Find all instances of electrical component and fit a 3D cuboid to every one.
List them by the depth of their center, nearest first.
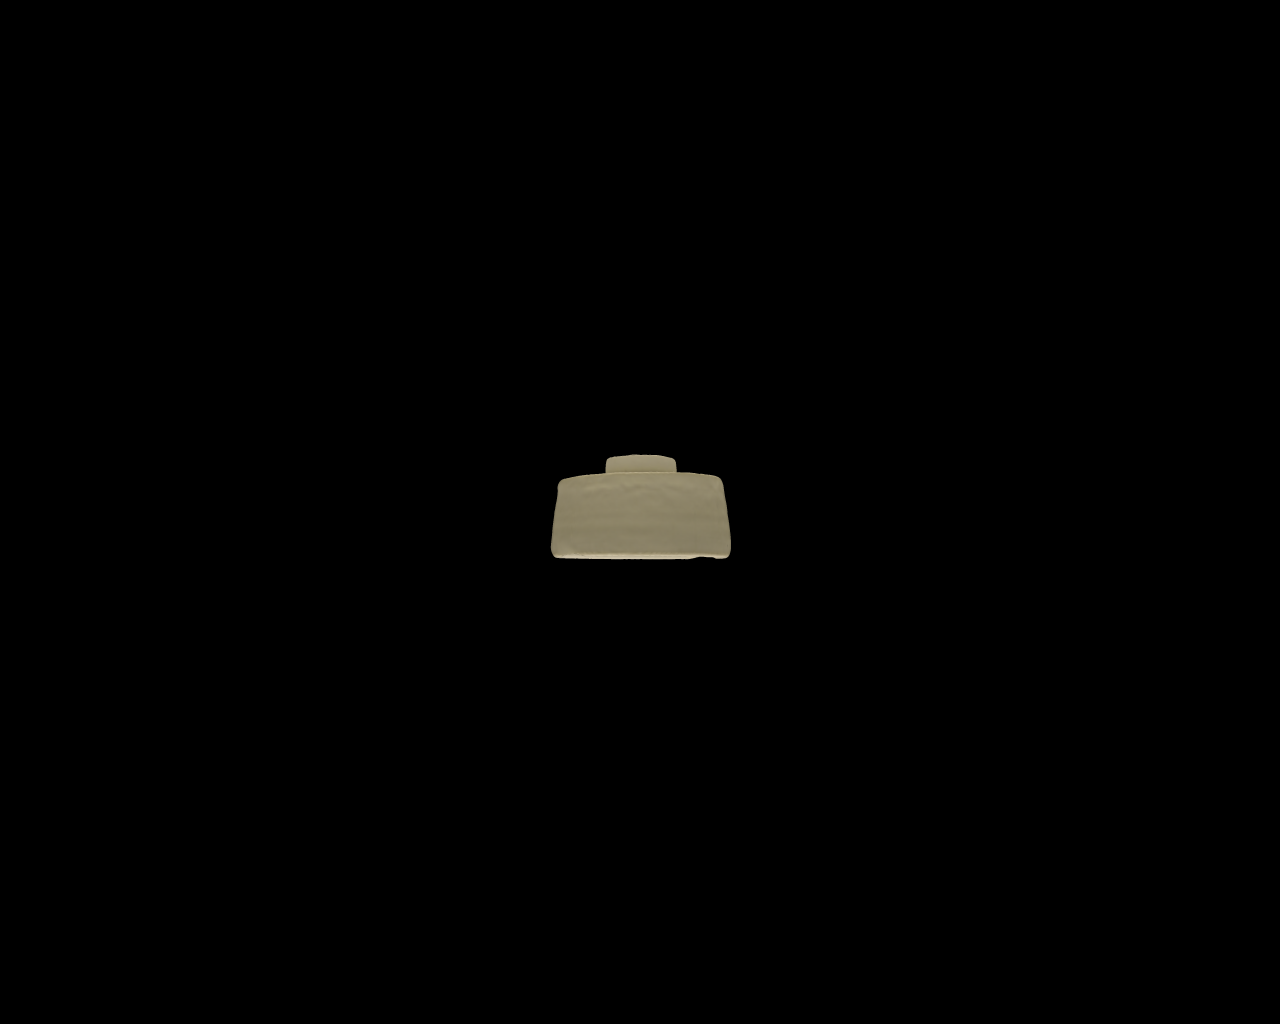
[{"bbox_3d":[0.001,-0.003,0.650,0.108,0.060,0.108,0,-3,0],"label":"electrical component"}]
